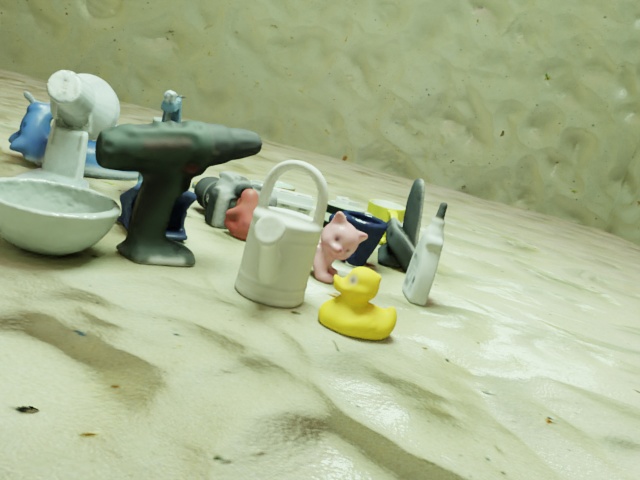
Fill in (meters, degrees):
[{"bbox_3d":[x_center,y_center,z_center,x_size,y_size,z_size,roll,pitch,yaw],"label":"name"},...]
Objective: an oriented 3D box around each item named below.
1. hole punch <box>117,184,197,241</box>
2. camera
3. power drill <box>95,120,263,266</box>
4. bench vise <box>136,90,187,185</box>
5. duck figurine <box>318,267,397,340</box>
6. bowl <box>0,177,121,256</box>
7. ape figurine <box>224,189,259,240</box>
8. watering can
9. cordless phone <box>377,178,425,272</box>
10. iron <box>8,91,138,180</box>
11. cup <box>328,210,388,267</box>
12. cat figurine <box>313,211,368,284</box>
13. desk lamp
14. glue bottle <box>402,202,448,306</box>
[{"bbox_3d":[-0.268,-0.056,0.929,0.109,0.091,0.100,6,16,-34],"label":"hole punch"},{"bbox_3d":[-0.177,-0.088,1.143,0.144,0.101,0.136,2,19,-44],"label":"camera"},{"bbox_3d":[-0.205,-0.072,0.815,0.230,0.208,0.075,6,17,-35],"label":"power drill"},{"bbox_3d":[-0.318,-0.193,1.149,0.122,0.220,0.207,10,15,-23],"label":"bench vise"},{"bbox_3d":[0.057,0.080,0.765,0.104,0.086,0.077,15,14,-2],"label":"duck figurine"},{"bbox_3d":[-0.351,-0.024,0.744,0.167,0.075,0.167,15,14,-3],"label":"bowl"},{"bbox_3d":[-0.134,-0.050,1.056,0.078,0.092,0.076,12,14,-16],"label":"ape figurine"},{"bbox_3d":[-0.046,-0.012,0.784,0.101,0.194,0.172,13,14,-12],"label":"watering can"},{"bbox_3d":[0.184,-0.037,1.166,0.094,0.185,0.147,15,14,-2],"label":"cordless phone"},{"bbox_3d":[-0.498,-0.214,1.194,0.259,0.141,0.118,7,16,-33],"label":"iron"},{"bbox_3d":[0.061,-0.001,1.074,0.118,0.095,0.091,8,15,-28],"label":"cup"},{"bbox_3d":[0.009,0.003,0.949,0.127,0.118,0.067,18,14,8],"label":"cat figurine"},{"bbox_3d":[-0.445,-0.194,1.022,0.118,0.213,0.203,13,14,-9],"label":"desk lamp"},{"bbox_3d":[0.183,0.019,0.965,0.037,0.173,0.078,14,14,-6],"label":"glue bottle"}]
